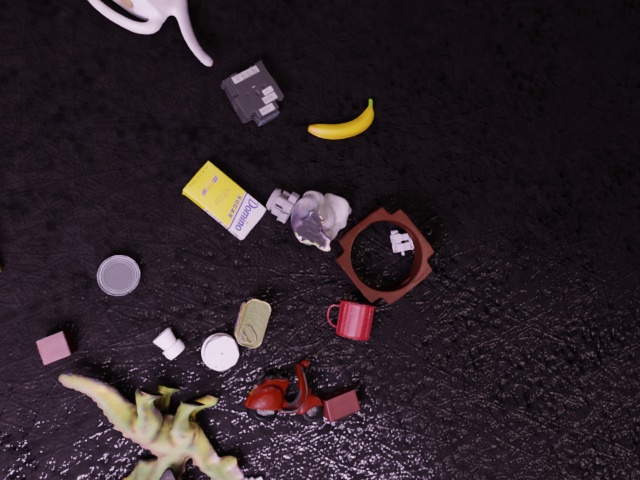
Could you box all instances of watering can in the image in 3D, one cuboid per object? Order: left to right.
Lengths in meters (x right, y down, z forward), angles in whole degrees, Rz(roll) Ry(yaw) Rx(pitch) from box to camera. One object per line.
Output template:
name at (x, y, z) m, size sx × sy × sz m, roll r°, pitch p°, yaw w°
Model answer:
watering can at (-0.362, -0.556, 1.174) m, size 0.346 × 0.227 × 0.103 m, roll 28°, pitch -15°, yaw -11°

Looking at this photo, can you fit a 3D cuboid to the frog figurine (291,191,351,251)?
frog figurine at (0.004, -0.062, 1.237) m, size 0.121 × 0.135 × 0.163 m, roll -18°, pitch 26°, yaw 33°

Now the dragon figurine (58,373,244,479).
dragon figurine at (-0.348, 0.420, 1.054) m, size 0.409 × 0.243 × 0.122 m, roll 16°, pitch -3°, yaw -14°
